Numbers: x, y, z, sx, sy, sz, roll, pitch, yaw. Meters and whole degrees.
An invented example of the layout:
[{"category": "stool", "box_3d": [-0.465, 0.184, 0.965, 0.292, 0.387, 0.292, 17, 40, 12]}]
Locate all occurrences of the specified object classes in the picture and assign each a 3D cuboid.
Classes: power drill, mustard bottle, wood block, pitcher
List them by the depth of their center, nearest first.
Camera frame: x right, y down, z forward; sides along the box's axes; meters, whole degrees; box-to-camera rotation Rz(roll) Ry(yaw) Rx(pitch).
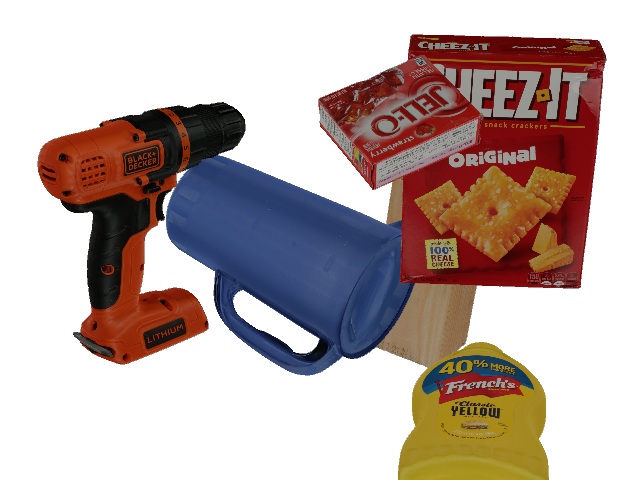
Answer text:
[{"category": "mustard bottle", "box_3d": [0.112, 0.125, 0.760, 0.096, 0.058, 0.191, 0, 22, 11]}, {"category": "power drill", "box_3d": [-0.131, -0.010, 0.840, 0.184, 0.188, 0.057, -20, 28, -41]}, {"category": "pitcher", "box_3d": [-0.039, 0.015, 1.053, 0.243, 0.145, 0.149, 27, 28, 27]}, {"category": "wood block", "box_3d": [0.125, 0.026, 1.200, 0.090, 0.206, 0.090, 19, 25, 26]}]

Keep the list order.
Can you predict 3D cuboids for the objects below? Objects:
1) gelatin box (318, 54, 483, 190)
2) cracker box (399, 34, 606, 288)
[{"category": "gelatin box", "box_3d": [0.054, -0.082, 0.726, 0.089, 0.073, 0.030, -25, -36, -16]}, {"category": "cracker box", "box_3d": [0.154, -0.066, 0.933, 0.164, 0.214, 0.072, 3, 24, 6]}]
